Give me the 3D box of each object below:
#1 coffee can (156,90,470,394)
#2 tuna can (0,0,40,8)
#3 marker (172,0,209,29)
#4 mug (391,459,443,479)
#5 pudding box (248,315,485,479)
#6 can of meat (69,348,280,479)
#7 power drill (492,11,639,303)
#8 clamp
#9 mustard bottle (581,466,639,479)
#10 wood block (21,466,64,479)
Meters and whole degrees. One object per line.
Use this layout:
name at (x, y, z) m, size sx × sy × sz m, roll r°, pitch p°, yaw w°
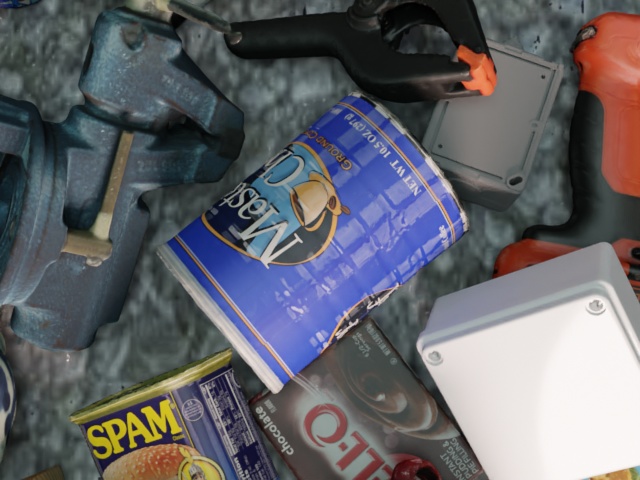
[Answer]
coffee can at (-0.004, 0.001, 0.588) m, size 0.140 × 0.103 × 0.103 m, roll -40°, pitch 86°, yaw -6°
tuna can at (-0.191, -0.185, 0.644) m, size 0.086 × 0.034 × 0.086 m, roll 0°, pitch 86°, yaw 1°
marker at (-0.058, -0.164, 0.647) m, size 0.121 × 0.020 × 0.020 m, roll -40°, pitch 86°, yaw -2°
mug at (0.053, 0.173, 0.552) m, size 0.093 × 0.081 × 0.117 m, roll -14°, pitch 64°, yaw 26°
pudding box at (0.026, 0.113, 0.616) m, size 0.090 × 0.039 × 0.113 m, roll -37°, pitch 87°, yaw -1°
can of meat at (-0.080, 0.117, 0.595) m, size 0.102 × 0.057 × 0.084 m, roll -24°, pitch 89°, yaw 33°
power drill at (0.202, -0.028, 0.613) m, size 0.184 × 0.057 × 0.187 m, roll 11°, pitch 86°, yaw 2°
clamp at (0.035, -0.136, 0.608) m, size 0.172 × 0.039 × 0.120 m, roll 26°, pitch 88°, yaw 29°
mustard bottle at (0.170, 0.162, 0.589) m, size 0.191 × 0.058 × 0.096 m, roll -38°, pitch 63°, yaw 3°
wood block at (-0.237, 0.208, 0.590) m, size 0.206 × 0.091 × 0.090 m, roll -21°, pitch 86°, yaw 0°
